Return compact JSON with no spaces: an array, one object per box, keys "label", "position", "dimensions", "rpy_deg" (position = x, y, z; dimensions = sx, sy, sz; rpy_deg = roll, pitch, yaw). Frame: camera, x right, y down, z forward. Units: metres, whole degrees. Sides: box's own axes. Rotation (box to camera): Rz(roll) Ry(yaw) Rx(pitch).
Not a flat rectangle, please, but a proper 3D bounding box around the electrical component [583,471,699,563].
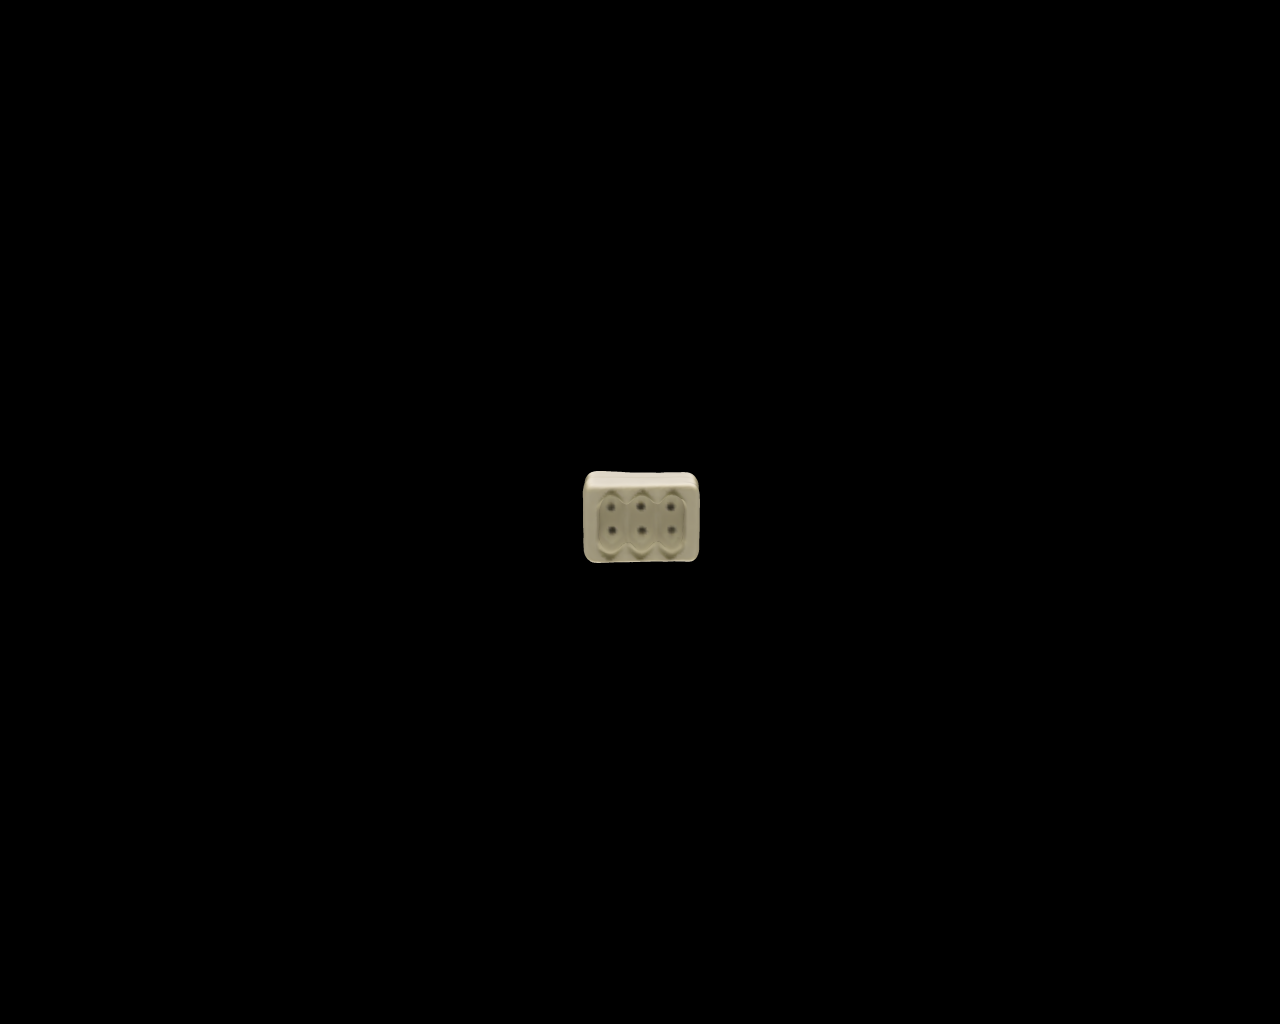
[{"label":"electrical component","position":[0.001,-0.003,0.650],"dimensions":[0.066,0.047,0.077],"rpy_deg":[0,16,0]}]
